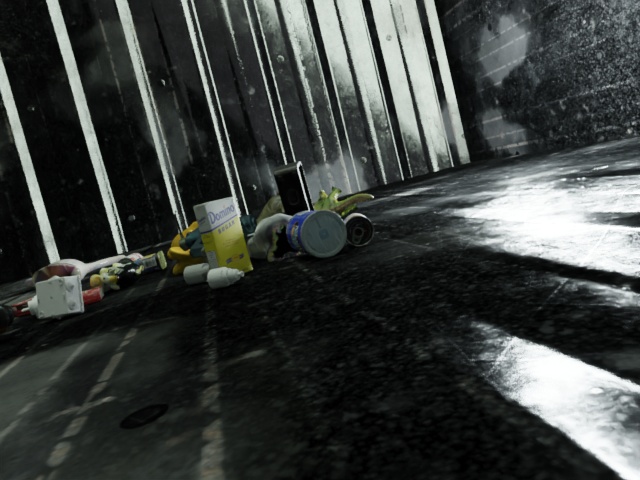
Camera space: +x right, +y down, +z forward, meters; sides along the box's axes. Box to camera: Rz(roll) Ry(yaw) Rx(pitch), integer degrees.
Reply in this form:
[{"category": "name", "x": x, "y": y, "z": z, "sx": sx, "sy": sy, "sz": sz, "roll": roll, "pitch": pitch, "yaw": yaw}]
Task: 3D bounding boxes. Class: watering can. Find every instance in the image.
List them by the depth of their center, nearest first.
[{"category": "watering can", "x": -0.887, "y": 0.113, "z": 1.864, "sx": 0.349, "sy": 0.103, "sz": 0.224, "roll": -16, "pitch": 8, "yaw": -16}]

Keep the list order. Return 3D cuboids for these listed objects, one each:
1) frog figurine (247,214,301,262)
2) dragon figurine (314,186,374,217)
[{"category": "frog figurine", "x": -0.123, "y": -0.009, "z": 1.284, "sx": 0.139, "sy": 0.121, "sz": 0.160, "roll": -38, "pitch": 28, "yaw": -24}, {"category": "dragon figurine", "x": 0.006, "y": -0.097, "z": 1.929, "sx": 0.246, "sy": 0.121, "sz": 0.409, "roll": -36, "pitch": 14, "yaw": -25}]
